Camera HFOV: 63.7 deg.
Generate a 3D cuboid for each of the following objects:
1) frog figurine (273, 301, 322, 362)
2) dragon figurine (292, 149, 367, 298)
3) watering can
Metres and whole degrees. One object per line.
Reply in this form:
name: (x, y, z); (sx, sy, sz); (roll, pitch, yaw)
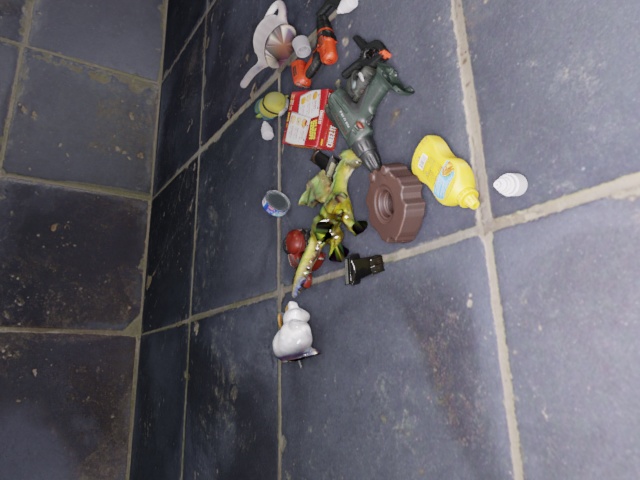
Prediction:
frog figurine: (-0.074, 0.243, 1.391); (0.123, 0.162, 0.135); (-7, -19, -23)
dragon figurine: (0.004, -0.068, 1.355); (0.121, 0.405, 0.248); (25, 23, -30)
watering can: (-0.187, -0.672, 1.833); (0.104, 0.342, 0.229); (10, 28, -33)
